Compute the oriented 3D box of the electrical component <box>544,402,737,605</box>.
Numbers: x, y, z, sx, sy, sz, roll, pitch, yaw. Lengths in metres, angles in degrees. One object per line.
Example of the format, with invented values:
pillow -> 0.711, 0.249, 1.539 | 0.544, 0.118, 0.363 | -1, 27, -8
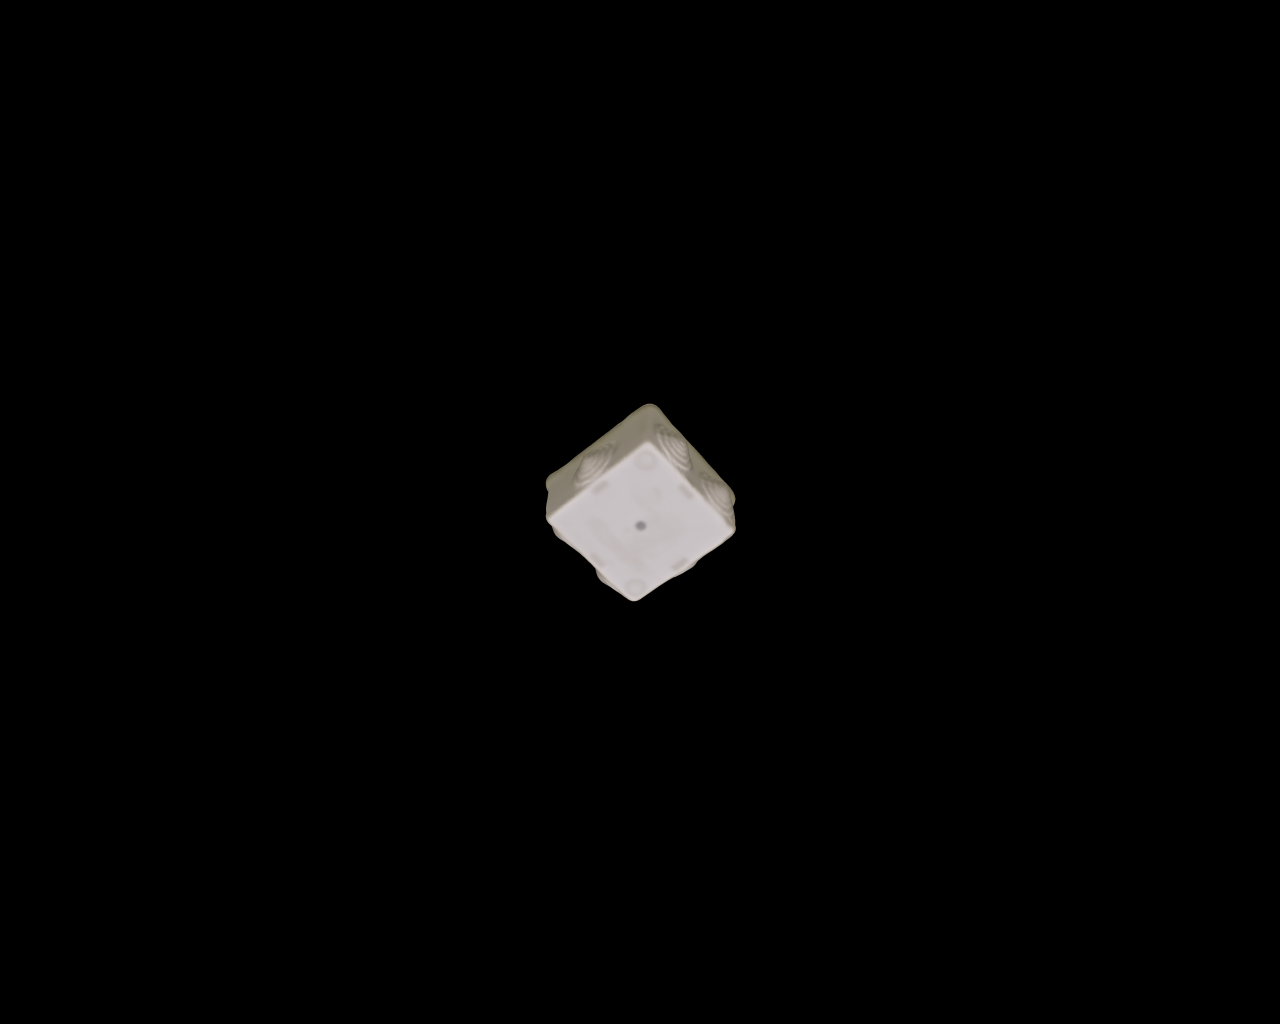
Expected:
electrical component -> 0.001, -0.003, 0.650 | 0.099, 0.099, 0.048 | -36, 24, 18
